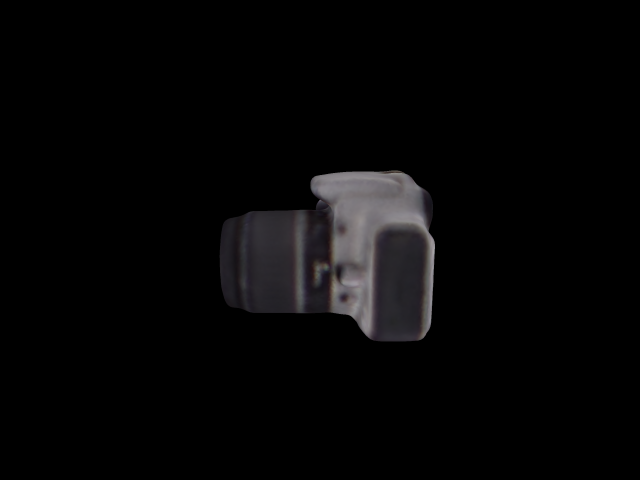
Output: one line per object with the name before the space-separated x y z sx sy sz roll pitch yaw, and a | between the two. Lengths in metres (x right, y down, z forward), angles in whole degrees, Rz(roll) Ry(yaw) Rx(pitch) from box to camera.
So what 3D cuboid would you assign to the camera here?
camera | 0.004 0.001 0.400 0.137 0.101 0.143 0 11 -2
